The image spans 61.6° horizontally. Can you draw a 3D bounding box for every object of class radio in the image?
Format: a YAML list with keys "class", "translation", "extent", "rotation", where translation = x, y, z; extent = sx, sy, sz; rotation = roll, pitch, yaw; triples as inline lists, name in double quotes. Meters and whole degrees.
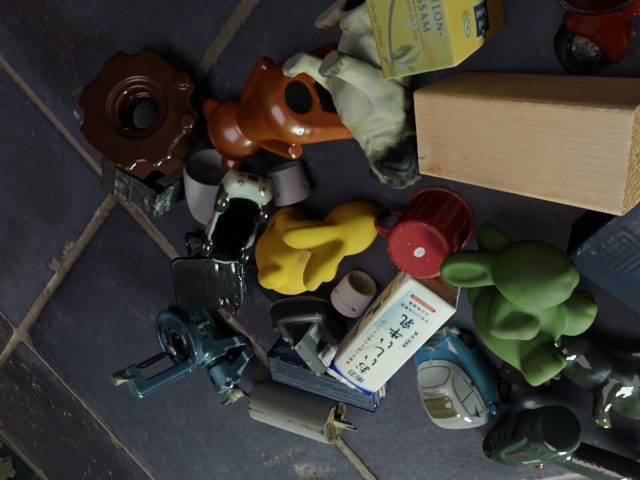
- class: "radio"
  translation: [0.363, -0.025, 0.505]
  extent: [0.131, 0.073, 0.229]
  rotation: [39, 134, 4]

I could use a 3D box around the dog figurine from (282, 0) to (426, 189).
- class: "dog figurine"
  translation: [0.080, -0.169, 0.587]
  extent: [0.190, 0.172, 0.121]
  rotation: [40, -177, -35]

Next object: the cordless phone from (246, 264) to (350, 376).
- class: "cordless phone"
  translation: [-0.046, 0.117, 0.861]
  extent: [0.184, 0.089, 0.146]
  rotation: [33, 162, 39]

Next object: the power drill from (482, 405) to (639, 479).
- class: "power drill"
  translation: [0.333, 0.287, 0.706]
  extent: [0.207, 0.086, 0.231]
  rotation: [24, 154, 18]

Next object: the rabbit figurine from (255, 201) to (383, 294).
- class: "rabbit figurine"
  translation: [-0.001, -0.002, 0.717]
  extent: [0.173, 0.162, 0.121]
  rotation: [-23, 93, 22]

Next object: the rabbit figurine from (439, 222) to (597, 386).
- class: "rabbit figurine"
  translation: [0.218, 0.046, 0.570]
  extent: [0.159, 0.121, 0.170]
  rotation: [43, 165, 29]

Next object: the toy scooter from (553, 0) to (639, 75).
- class: "toy scooter"
  translation: [0.237, -0.239, 0.442]
  extent: [0.135, 0.075, 0.183]
  rotation: [-21, 112, 42]

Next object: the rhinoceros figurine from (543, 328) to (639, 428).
- class: "rhinoceros figurine"
  translation: [0.351, 0.156, 0.634]
  extent: [0.190, 0.073, 0.112]
  rotation: [30, 120, 16]

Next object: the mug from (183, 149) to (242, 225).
- class: "mug"
  translation: [-0.151, -0.068, 0.808]
  extent: [0.110, 0.081, 0.107]
  rotation: [23, 140, 4]

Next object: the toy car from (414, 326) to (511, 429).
- class: "toy car"
  translation: [0.187, 0.204, 0.745]
  extent: [0.109, 0.103, 0.161]
  rotation: [-20, 109, 38]

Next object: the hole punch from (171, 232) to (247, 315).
- class: "hole punch"
  translation: [-0.181, 0.051, 0.904]
  extent: [0.116, 0.092, 0.142]
  rotation: [1, 121, -3]

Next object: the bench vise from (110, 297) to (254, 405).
- class: "bench vise"
  translation: [-0.244, 0.214, 0.948]
  extent: [0.129, 0.240, 0.223]
  rotation: [-30, 84, 45]

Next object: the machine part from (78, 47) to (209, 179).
- class: "machine part"
  translation: [-0.245, -0.176, 0.745]
  extent: [0.179, 0.056, 0.179]
  rotation: [-1, 86, 7]

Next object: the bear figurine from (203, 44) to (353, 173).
- class: "bear figurine"
  translation: [-0.058, -0.153, 0.678]
  extent: [0.196, 0.132, 0.120]
  rotation: [-10, 100, 59]

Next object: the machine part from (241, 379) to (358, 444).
- class: "machine part"
  translation: [-0.043, 0.309, 0.976]
  extent: [0.243, 0.079, 0.079]
  rotation: [6, 122, 29]

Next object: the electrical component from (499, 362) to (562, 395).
- class: "electrical component"
  translation: [0.271, 0.170, 0.722]
  extent: [0.094, 0.021, 0.063]
  rotation: [25, 130, 16]

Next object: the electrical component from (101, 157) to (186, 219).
- class: "electrical component"
  translation: [-0.265, -0.103, 0.826]
  extent: [0.134, 0.115, 0.058]
  rotation: [33, 127, 11]

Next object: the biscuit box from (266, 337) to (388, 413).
- class: "biscuit box"
  translation: [0.010, 0.217, 0.894]
  extent: [0.203, 0.059, 0.062]
  rotation: [10, 125, 27]

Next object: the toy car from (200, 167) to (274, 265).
- class: "toy car"
  translation: [-0.120, -0.025, 0.760]
  extent: [0.073, 0.056, 0.201]
  rotation: [14, 145, -14]

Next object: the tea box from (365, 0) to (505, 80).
- class: "tea box"
  translation: [0.107, -0.215, 0.478]
  extent: [0.068, 0.170, 0.098]
  rotation: [-2, 119, 34]
